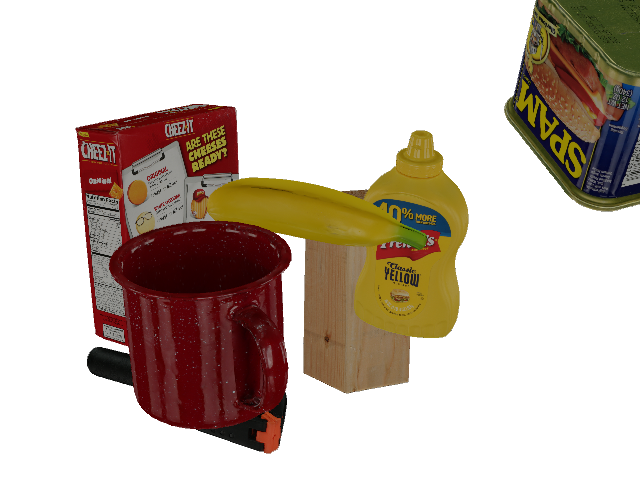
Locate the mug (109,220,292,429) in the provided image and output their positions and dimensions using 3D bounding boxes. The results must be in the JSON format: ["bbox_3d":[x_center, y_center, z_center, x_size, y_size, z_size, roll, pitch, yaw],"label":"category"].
[{"bbox_3d":[-0.053,0.048,0.551,0.093,0.081,0.117,-19,29,-34],"label":"mug"}]

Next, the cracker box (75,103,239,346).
[{"bbox_3d":[-0.157,-0.020,1.073,0.072,0.214,0.163,10,19,36],"label":"cracker box"}]

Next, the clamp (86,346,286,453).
[{"bbox_3d":[-0.085,0.126,0.928,0.164,0.036,0.210,-7,19,-39],"label":"clamp"}]

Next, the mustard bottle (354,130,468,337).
[{"bbox_3d":[0.084,-0.008,0.963,0.096,0.192,0.058,13,30,19],"label":"mustard bottle"}]

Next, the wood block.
[{"bbox_3d":[0.041,0.052,1.181,0.090,0.206,0.091,-5,12,-33],"label":"wood block"}]

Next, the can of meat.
[{"bbox_3d":[0.145,-0.081,0.556,0.057,0.084,0.102,-13,47,-17],"label":"can of meat"}]

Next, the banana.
[{"bbox_3d":[-0.023,-0.018,0.763,0.198,0.037,0.069,12,-21,38],"label":"banana"}]
